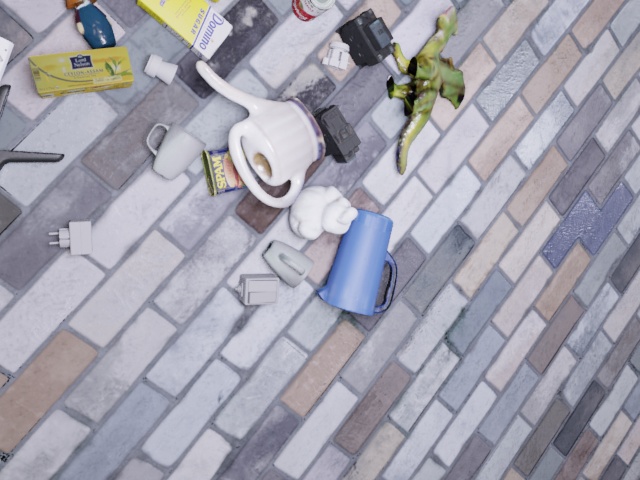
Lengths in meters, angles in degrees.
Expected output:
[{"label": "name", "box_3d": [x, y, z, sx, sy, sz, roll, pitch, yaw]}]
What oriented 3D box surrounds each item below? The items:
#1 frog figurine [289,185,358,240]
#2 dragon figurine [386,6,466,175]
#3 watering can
[{"label": "frog figurine", "box_3d": [0.004, -0.059, 1.170, 0.138, 0.160, 0.121, -46, 111, -12]}, {"label": "dragon figurine", "box_3d": [0.290, -0.376, 1.306, 0.244, 0.123, 0.405, -8, 108, -31]}, {"label": "watering can", "box_3d": [-0.112, -0.243, 1.102, 0.228, 0.103, 0.343, -37, 111, -36]}]
